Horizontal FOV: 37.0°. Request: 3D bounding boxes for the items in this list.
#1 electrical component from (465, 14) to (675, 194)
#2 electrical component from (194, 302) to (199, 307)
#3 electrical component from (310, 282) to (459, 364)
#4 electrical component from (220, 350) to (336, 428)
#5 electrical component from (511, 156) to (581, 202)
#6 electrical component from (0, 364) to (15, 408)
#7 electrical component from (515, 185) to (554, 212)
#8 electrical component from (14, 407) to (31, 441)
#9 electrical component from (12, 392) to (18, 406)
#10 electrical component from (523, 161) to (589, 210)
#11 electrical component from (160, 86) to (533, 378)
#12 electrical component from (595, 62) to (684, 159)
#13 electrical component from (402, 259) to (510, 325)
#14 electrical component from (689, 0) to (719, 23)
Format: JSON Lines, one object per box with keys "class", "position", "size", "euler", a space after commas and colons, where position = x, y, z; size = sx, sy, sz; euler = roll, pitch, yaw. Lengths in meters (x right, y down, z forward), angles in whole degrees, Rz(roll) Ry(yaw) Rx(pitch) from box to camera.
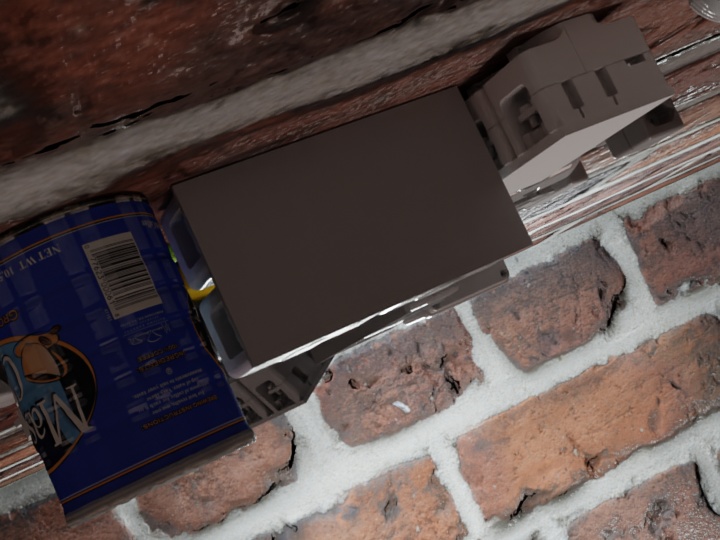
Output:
{"class": "electrical component", "position": [0.107, -0.095, 0.674], "size": [0.089, 0.061, 0.150], "euler": [-22, 174, -27]}
{"class": "electrical component", "position": [-0.127, 0.026, 0.890], "size": [0.048, 0.048, 0.062], "euler": [-25, -179, -1]}
{"class": "electrical component", "position": [0.000, 0.000, 0.879], "size": [0.060, 0.105, 0.186], "euler": [-22, 174, -28]}
{"class": "electrical component", "position": [-0.062, 0.057, 1.047], "size": [0.105, 0.060, 0.186], "euler": [-31, -160, 46]}
{"class": "electrical component", "position": [0.129, -0.089, 0.879], "size": [0.095, 0.053, 0.059], "euler": [-25, 175, 3]}
{"class": "electrical component", "position": [-0.268, 0.076, 0.709], "size": [0.076, 0.047, 0.083], "euler": [-28, 173, 23]}
{"class": "electrical component", "position": [0.141, -0.081, 1.022], "size": [0.080, 0.051, 0.080], "euler": [-25, 175, -2]}
{"class": "electrical component", "position": [-0.232, 0.089, 0.914], "size": [0.121, 0.063, 0.079], "euler": [-21, 173, -35]}
{"class": "electrical component", "position": [-0.174, 0.035, 0.670], "size": [0.108, 0.060, 0.108], "euler": [-25, 175, -2]}
{"class": "electrical component", "position": [0.181, -0.094, 1.095], "size": [0.066, 0.047, 0.077], "euler": [-29, 173, 40]}
{"class": "electrical component", "position": [-0.008, -0.022, 0.626], "size": [0.186, 0.105, 0.060], "euler": [-23, 174, -24]}
{"class": "electrical component", "position": [0.195, -0.118, 0.829], "size": [0.047, 0.065, 0.077], "euler": [-21, 173, -38]}
{"class": "electrical component", "position": [0.075, -0.016, 1.049], "size": [0.109, 0.108, 0.056], "euler": [-22, 176, -31]}
{"class": "electrical component", "position": [0.218, -0.164, 0.611], "size": [0.043, 0.043, 0.081], "euler": [-25, 175, -6]}
